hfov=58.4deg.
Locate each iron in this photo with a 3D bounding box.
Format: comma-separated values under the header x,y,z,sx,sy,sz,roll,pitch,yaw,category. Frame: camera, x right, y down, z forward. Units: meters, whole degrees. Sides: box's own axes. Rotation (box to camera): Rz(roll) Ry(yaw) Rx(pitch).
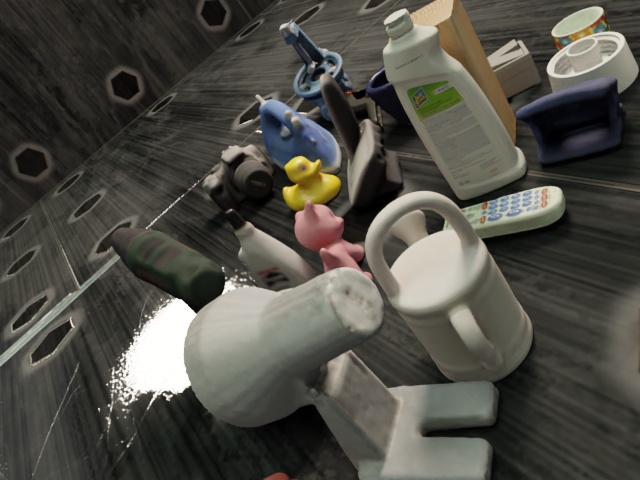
x,y,z,sx,sy,sz,roll,pitch,yaw,category
-0.050,-0.212,1.107,0.119,0.142,0.257,-41,29,-6,iron

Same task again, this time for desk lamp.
x,y,z,sx,sy,sz,roll,pitch,yaw,category
0.016,0.115,0.493,0.202,0.214,0.118,-16,36,33,desk lamp

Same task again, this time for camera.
x,y,z,sx,sy,sz,roll,pitch,yaw,category
-0.159,-0.124,1.145,0.143,0.101,0.136,-41,29,-5,camera

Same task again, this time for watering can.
x,y,z,sx,sy,sz,roll,pitch,yaw,category
0.107,0.035,0.527,0.101,0.194,0.172,-43,30,-9,watering can

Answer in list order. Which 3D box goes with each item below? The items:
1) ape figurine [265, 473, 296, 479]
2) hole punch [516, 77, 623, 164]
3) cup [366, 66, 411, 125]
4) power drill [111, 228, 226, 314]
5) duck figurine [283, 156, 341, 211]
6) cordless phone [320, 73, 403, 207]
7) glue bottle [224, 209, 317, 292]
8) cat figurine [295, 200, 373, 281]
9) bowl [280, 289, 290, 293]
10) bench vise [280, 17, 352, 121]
x,y,z,sx,sy,sz,roll,pitch,yaw,category
-0.020,0.233,0.489,0.077,0.092,0.076,2,48,49,ape figurine
0.302,-0.159,0.695,0.108,0.091,0.101,-12,38,38,hole punch
0.137,-0.257,1.012,0.091,0.095,0.117,-33,29,8,cup
-0.174,0.071,0.772,0.228,0.209,0.076,8,53,52,power drill
-0.027,-0.102,0.983,0.104,0.086,0.077,-19,34,30,duck figurine
0.044,-0.155,0.876,0.094,0.185,0.147,-29,30,15,cordless phone
-0.071,0.023,0.762,0.078,0.173,0.037,-22,33,26,glue bottle
0.007,0.003,0.762,0.067,0.118,0.127,-32,30,10,cat figurine
-0.046,0.141,0.669,0.167,0.075,0.167,-27,31,18,bowl
-0.021,-0.378,1.230,0.121,0.220,0.207,-34,29,6,bench vise
